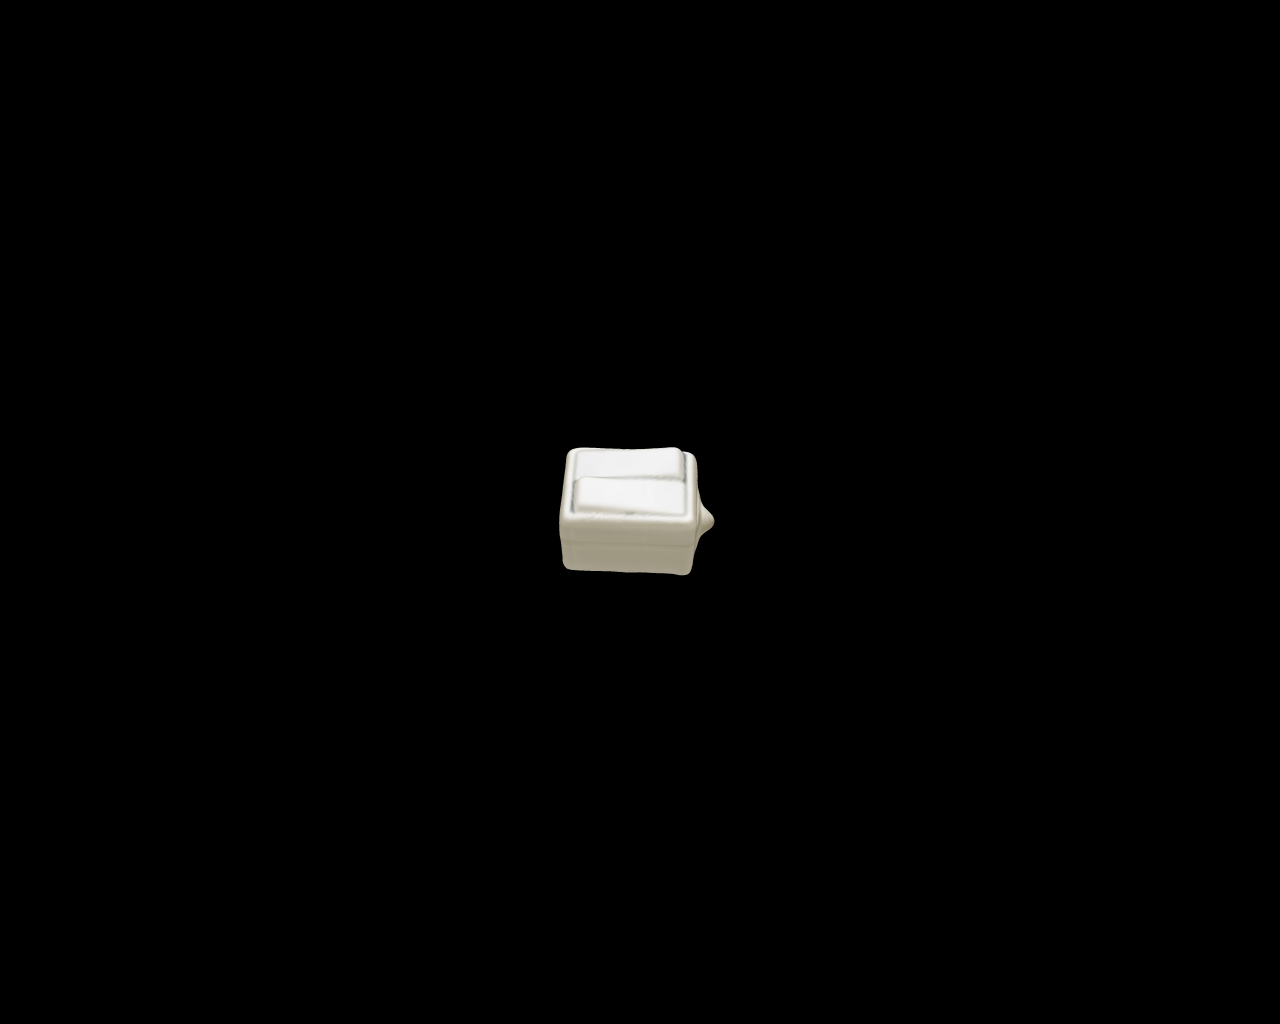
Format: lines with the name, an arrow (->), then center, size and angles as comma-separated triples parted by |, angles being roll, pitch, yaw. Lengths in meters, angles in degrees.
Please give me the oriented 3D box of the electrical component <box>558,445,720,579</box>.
electrical component -> 0.001, -0.003, 0.650 | 0.096, 0.062, 0.061 | 2, -40, 2
